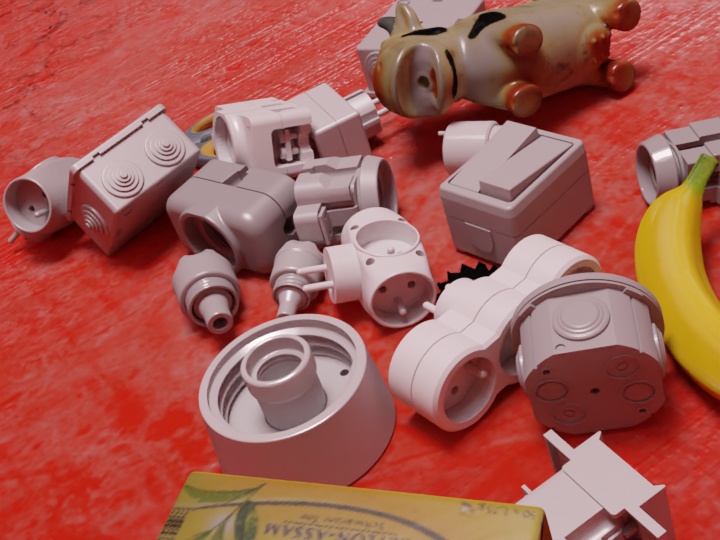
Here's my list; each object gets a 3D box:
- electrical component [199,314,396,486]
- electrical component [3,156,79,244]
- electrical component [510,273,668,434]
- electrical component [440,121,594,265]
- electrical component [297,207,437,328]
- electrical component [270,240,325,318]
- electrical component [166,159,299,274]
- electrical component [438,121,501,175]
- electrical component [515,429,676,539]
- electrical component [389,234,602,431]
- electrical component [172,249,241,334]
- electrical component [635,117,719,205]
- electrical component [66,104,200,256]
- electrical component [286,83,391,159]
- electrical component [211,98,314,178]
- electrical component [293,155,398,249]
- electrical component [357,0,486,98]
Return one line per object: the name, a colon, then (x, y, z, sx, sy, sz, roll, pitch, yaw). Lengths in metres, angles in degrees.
electrical component: (-0.039, 0.071, 0.611, 0.108, 0.060, 0.108, -12, 38, 10)
electrical component: (-0.253, -0.049, 0.857, 0.079, 0.044, 0.077, -42, -1, 25)
electrical component: (0.120, 0.044, 0.561, 0.080, 0.080, 0.051, -9, 43, 13)
electrical component: (0.107, -0.055, 0.703, 0.062, 0.061, 0.096, 23, 54, 41)
electrical component: (0.000, 0.000, 0.688, 0.079, 0.044, 0.077, -10, 36, -11)
electrical component: (-0.043, 0.010, 0.710, 0.035, 0.035, 0.061, -6, 42, 17)
electrical component: (-0.089, -0.036, 0.770, 0.095, 0.053, 0.059, 16, 49, 37)
electrical component: (0.095, -0.086, 0.763, 0.078, 0.040, 0.040, 3, 43, 26)
electrical component: (0.107, 0.119, 0.505, 0.064, 0.042, 0.081, -34, 39, -13)
electrical component: (0.069, 0.028, 0.624, 0.138, 0.052, 0.074, -37, 41, -22)
electrical component: (-0.100, 0.018, 0.717, 0.043, 0.043, 0.062, -24, 39, -6)
electrical component: (0.209, -0.066, 0.686, 0.055, 0.048, 0.066, -11, 38, -2)
electrical component: (-0.171, -0.065, 0.811, 0.048, 0.099, 0.100, 46, 63, 4)
electrical component: (-0.008, -0.116, 0.839, 0.077, 0.047, 0.065, -28, 38, -11)
electrical component: (-0.077, -0.099, 0.820, 0.056, 0.050, 0.089, -13, 19, -21)
electrical component: (-0.008, -0.049, 0.747, 0.057, 0.058, 0.078, -6, 32, 17)
electrical component: (0.055, -0.187, 0.898, 0.100, 0.048, 0.099, 8, 45, 31)
